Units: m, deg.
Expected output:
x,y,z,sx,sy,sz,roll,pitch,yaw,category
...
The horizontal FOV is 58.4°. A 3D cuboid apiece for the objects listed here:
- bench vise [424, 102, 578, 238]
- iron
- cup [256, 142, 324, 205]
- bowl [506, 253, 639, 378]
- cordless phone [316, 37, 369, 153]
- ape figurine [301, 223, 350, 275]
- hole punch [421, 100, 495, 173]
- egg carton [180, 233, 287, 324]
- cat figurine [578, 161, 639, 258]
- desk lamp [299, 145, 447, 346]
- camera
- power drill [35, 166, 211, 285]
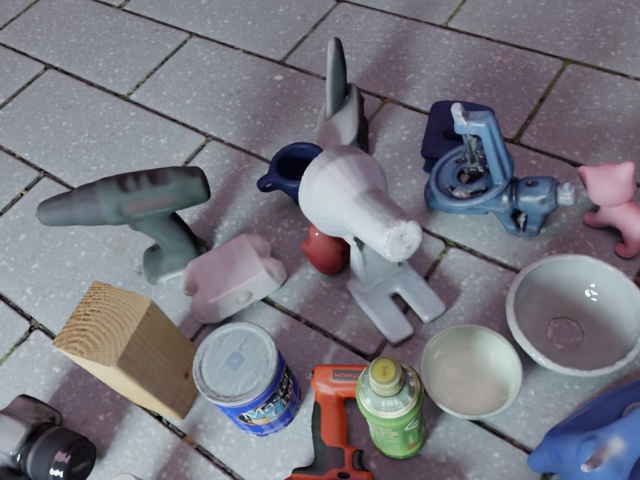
x,y,z,sx,sy,sz,roll,pitch,yaw,category
0.248,-0.106,0.795,0.207,0.220,0.121,-2,57,11,bench vise
0.358,0.197,0.621,0.258,0.142,0.118,-32,57,-10,iron
-0.038,-0.089,0.918,0.118,0.095,0.091,-26,56,-6,cup
0.320,0.104,0.730,0.167,0.075,0.167,-5,56,8,bowl
0.026,-0.221,0.938,0.094,0.185,0.147,-7,56,7,cordless phone
0.008,0.003,0.850,0.077,0.092,0.076,-1,57,11,ape figurine
0.221,-0.159,0.915,0.108,0.091,0.101,11,60,18,hole punch
-0.129,0.058,0.854,0.150,0.069,0.107,-29,56,-8,egg carton
0.416,-0.055,0.790,0.067,0.118,0.127,-31,56,-9,cat figurine
0.075,0.001,0.764,0.118,0.214,0.202,-33,57,-11,desk lamp
-0.373,0.283,0.735,0.136,0.101,0.143,12,60,19,camera
-0.261,-0.022,0.849,0.229,0.209,0.075,-21,55,-3,power drill
